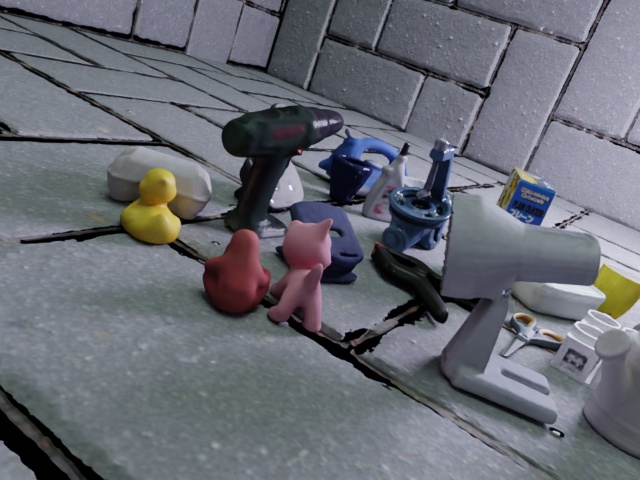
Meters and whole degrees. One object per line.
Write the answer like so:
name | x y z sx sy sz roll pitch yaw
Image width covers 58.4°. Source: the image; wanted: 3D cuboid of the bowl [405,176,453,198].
bowl | 0.248 -0.089 1.361 0.167 0.075 0.167 18 19 -6

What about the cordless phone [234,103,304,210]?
cordless phone | -0.070 -0.151 1.030 0.094 0.185 0.148 26 19 17

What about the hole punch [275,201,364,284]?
hole punch | 0.008 0.003 0.828 0.109 0.091 0.100 5 24 -37

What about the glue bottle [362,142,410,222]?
glue bottle | 0.150 -0.124 1.201 0.078 0.173 0.037 10 21 -28

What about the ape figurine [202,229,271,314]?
ape figurine | -0.090 0.031 0.647 0.078 0.092 0.076 19 19 -3

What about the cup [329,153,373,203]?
cup | 0.061 -0.125 1.235 0.092 0.095 0.117 14 20 -19

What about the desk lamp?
desk lamp | 0.212 0.068 0.665 0.203 0.213 0.118 22 19 6

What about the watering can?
watering can | 0.392 0.148 0.660 0.173 0.194 0.100 5 24 -39

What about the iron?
iron | 0.135 -0.179 1.390 0.259 0.141 0.118 8 22 -32

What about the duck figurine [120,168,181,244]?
duck figurine | -0.215 -0.050 0.753 0.078 0.086 0.104 9 22 -31

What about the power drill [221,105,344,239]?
power drill | -0.066 -0.112 0.888 0.075 0.208 0.230 31 21 30

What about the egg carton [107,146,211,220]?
egg carton | -0.238 -0.087 0.859 0.150 0.069 0.107 15 19 -14

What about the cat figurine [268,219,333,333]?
cat figurine | -0.016 0.029 0.690 0.067 0.118 0.127 16 19 -13

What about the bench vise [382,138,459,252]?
bench vise | 0.202 -0.090 1.086 0.121 0.220 0.208 24 19 10
